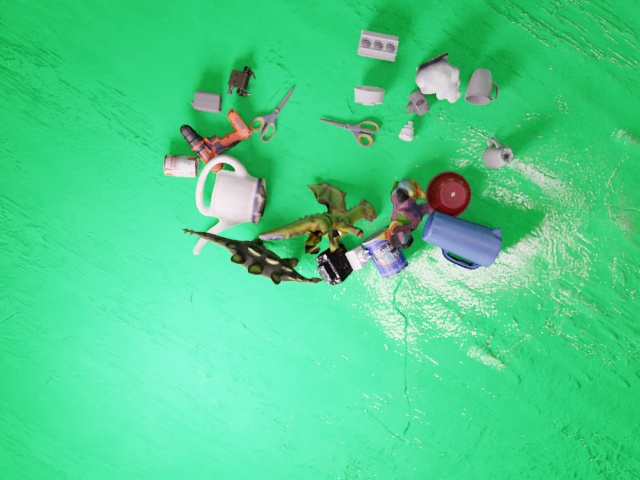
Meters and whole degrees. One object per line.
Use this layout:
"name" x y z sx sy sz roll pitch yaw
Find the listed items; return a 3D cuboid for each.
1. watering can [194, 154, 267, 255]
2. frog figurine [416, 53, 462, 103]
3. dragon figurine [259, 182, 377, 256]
"watering can" -0.294 -0.101 1.671 0.224 0.105 0.343 10 106 -5
"frog figurine" 0.394 -0.516 1.686 0.137 0.124 0.158 -26 98 12
"dragon figurine" 0.005 -0.084 1.661 0.410 0.119 0.249 6 50 -17
